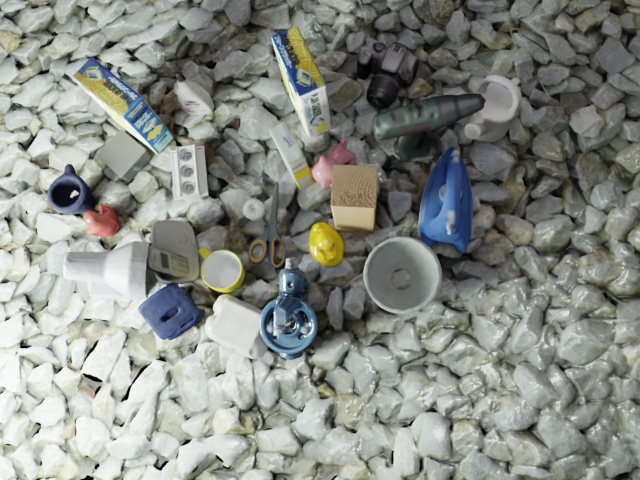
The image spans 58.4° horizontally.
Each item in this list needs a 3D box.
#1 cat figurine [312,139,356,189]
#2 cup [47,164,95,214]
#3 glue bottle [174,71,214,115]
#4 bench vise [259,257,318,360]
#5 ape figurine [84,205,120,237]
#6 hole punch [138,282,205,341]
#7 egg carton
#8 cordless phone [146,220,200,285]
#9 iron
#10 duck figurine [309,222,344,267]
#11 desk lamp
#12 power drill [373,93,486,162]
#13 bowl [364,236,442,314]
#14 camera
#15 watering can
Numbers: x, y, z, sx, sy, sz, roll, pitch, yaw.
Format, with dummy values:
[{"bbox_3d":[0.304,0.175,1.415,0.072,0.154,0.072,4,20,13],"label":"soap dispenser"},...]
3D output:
[{"bbox_3d":[0.026,-0.171,1.292,0.067,0.118,0.128,31,81,11],"label":"cat figurine"},{"bbox_3d":[-0.569,-0.110,1.335,0.091,0.095,0.118,-7,76,3],"label":"cup"},{"bbox_3d":[-0.304,-0.344,1.329,0.078,0.173,0.037,-4,76,4],"label":"glue bottle"},{"bbox_3d":[-0.077,0.138,1.176,0.121,0.220,0.207,-16,76,1],"label":"bench vise"},{"bbox_3d":[-0.509,-0.044,1.317,0.076,0.092,0.078,43,84,12],"label":"ape figurine"},{"bbox_3d":[-0.324,0.158,1.256,0.109,0.091,0.101,-36,77,-4],"label":"hole punch"},{"bbox_3d":[-0.173,0.190,1.248,0.150,0.069,0.107,22,80,9],"label":"egg carton"},{"bbox_3d":[-0.333,0.018,1.241,0.094,0.185,0.147,-14,76,1],"label":"cordless phone"},{"bbox_3d":[0.283,-0.107,1.245,0.118,0.141,0.258,5,77,6],"label":"iron"},{"bbox_3d":[0.012,0.005,1.269,0.077,0.086,0.104,-22,76,-1],"label":"duck figurine"},{"bbox_3d":[-0.433,0.071,1.222,0.203,0.213,0.118,0,77,5],"label":"desk lamp"},{"bbox_3d":[0.229,-0.246,1.247,0.229,0.208,0.075,-10,76,2],"label":"power drill"},{"bbox_3d":[0.178,0.081,1.244,0.167,0.075,0.167,-1,77,4],"label":"bowl"},{"bbox_3d":[0.145,-0.390,1.343,0.143,0.101,0.137,22,80,9],"label":"camera"},{"bbox_3d":[0.382,-0.290,1.253,0.100,0.194,0.173,17,79,8],"label":"watering can"}]
